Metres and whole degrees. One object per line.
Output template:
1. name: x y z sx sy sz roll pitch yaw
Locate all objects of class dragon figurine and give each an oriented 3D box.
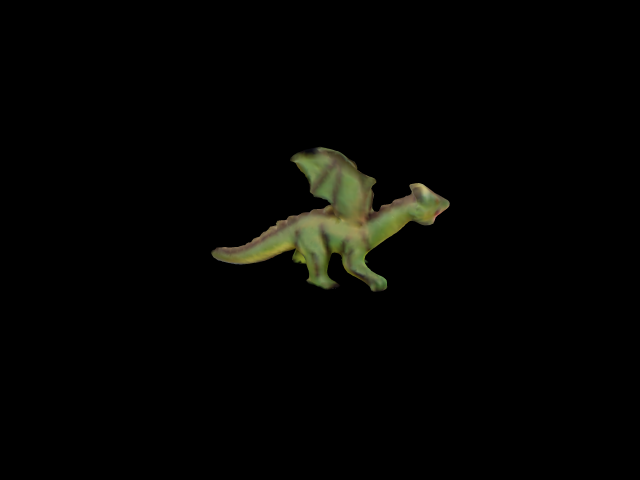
1. dragon figurine: 0.003 -0.043 0.850 0.410 0.238 0.125 4 29 7
